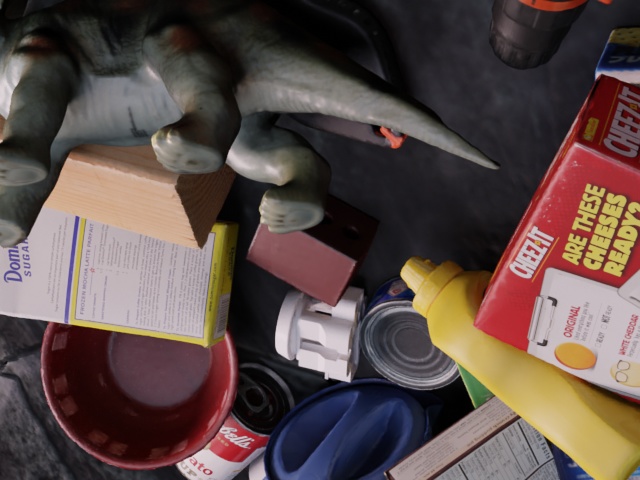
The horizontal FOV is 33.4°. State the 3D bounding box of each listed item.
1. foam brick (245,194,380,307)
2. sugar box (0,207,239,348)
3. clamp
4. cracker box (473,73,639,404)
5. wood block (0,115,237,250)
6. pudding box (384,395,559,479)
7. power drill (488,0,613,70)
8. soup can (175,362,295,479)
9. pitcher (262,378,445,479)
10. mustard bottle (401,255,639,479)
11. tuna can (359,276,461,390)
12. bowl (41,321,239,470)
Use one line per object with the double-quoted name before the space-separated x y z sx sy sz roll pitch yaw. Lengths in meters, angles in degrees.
"foam brick" -0.005 0.001 0.773 0.078 0.053 0.051 28 129 3
"sugar box" -0.155 0.020 0.800 0.176 0.048 0.093 9 94 12
"clamp" -0.027 -0.134 0.700 0.210 0.036 0.165 48 129 -8
"cracker box" 0.213 0.024 0.580 0.214 0.072 0.164 25 140 6
"wood block" -0.169 -0.075 0.754 0.206 0.090 0.091 15 153 14
"pudding box" 0.115 0.173 0.761 0.113 0.039 0.090 -34 116 -9
"power drill" 0.177 -0.118 0.513 0.188 0.057 0.184 22 157 8
"soup can" -0.075 0.158 0.901 0.068 0.068 0.102 39 129 -5
"pitcher" 0.046 0.247 0.865 0.149 0.144 0.243 -7 122 24
"mustard bottle" 0.128 0.073 0.678 0.192 0.096 0.058 39 111 21
"tuna can" 0.073 0.070 0.797 0.086 0.033 0.086 12 126 17
"bowl" -0.137 0.098 0.853 0.162 0.055 0.162 1 94 10
